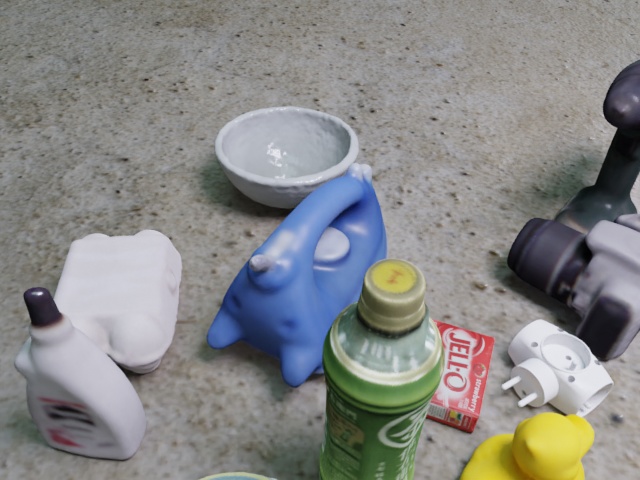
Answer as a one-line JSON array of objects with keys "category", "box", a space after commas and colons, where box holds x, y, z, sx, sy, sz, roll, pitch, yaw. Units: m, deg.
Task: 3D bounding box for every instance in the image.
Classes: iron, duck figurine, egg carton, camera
[{"category": "iron", "box": [0.005, 0.002, 0.534, 0.118, 0.141, 0.259, 21, 45, 20]}, {"category": "duck figurine", "box": [0.150, 0.159, 0.406, 0.105, 0.086, 0.077, -19, 46, -21]}, {"category": "egg carton", "box": [-0.182, 0.054, 0.522, 0.107, 0.069, 0.150, -4, 42, -7]}, {"category": "camera", "box": [0.267, 0.018, 0.558, 0.136, 0.101, 0.143, 33, 50, 30]}]

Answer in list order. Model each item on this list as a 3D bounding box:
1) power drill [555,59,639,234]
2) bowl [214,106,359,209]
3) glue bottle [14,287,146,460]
[{"category": "power drill", "box": [0.327, -0.098, 0.609, 0.075, 0.208, 0.230, 29, 49, 27]}, {"category": "bowl", "box": [-0.039, -0.088, 0.682, 0.167, 0.075, 0.167, 1, 42, -1]}, {"category": "glue bottle", "box": [-0.174, 0.094, 0.399, 0.078, 0.173, 0.037, 5, 42, 3]}]
